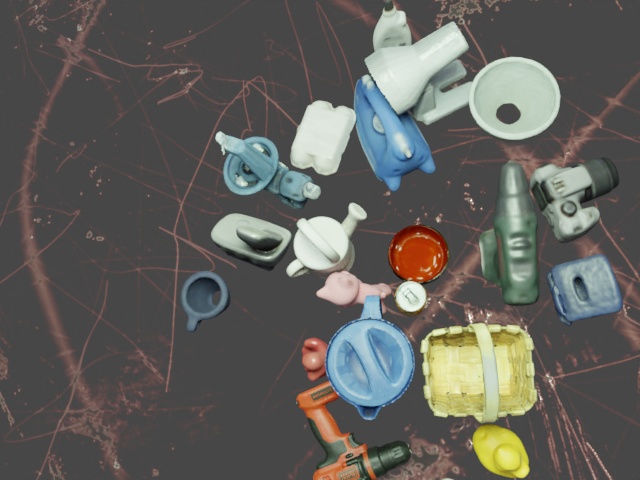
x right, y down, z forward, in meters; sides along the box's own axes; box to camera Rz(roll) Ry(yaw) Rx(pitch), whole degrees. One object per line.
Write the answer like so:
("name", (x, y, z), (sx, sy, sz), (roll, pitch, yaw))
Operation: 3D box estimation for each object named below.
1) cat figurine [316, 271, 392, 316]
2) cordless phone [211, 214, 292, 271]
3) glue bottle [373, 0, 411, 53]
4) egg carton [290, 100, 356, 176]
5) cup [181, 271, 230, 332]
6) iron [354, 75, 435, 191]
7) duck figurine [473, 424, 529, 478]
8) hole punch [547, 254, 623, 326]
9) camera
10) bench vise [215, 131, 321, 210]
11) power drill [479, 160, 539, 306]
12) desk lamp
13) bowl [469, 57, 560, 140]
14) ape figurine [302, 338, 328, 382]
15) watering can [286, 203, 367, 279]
("cat figurine", (0.063, 0.094, 1.052), (0.127, 0.118, 0.067), (10, 80, 11))
("cordless phone", (-0.141, -0.012, 1.072), (0.147, 0.185, 0.094), (16, 81, 12))
("glue bottle", (0.140, -0.420, 1.124), (0.078, 0.173, 0.037), (-9, 76, 7))
("egg carton", (0.005, -0.205, 1.152), (0.107, 0.069, 0.150), (17, 81, 12))
("cup", (-0.214, 0.124, 1.101), (0.091, 0.095, 0.118), (19, 81, 13))
("iron", (0.123, -0.233, 1.102), (0.118, 0.141, 0.258), (-26, 75, 3))
("duck figurine", (0.310, 0.362, 0.971), (0.104, 0.086, 0.077), (41, 87, 15))
("hole punch", (0.461, 0.089, 1.005), (0.101, 0.091, 0.108), (-14, 76, 6))
("camera", (0.472, -0.087, 1.036), (0.136, 0.101, 0.143), (-22, 75, 4))
("bench vise", (-0.100, -0.144, 1.077), (0.207, 0.220, 0.121), (5, 79, 10))
("power drill", (0.325, 0.003, 0.984), (0.075, 0.208, 0.229), (-5, 77, 8))
("desk lamp", (0.194, -0.307, 1.070), (0.203, 0.214, 0.118), (-27, 75, 3))
("bowl", (0.368, -0.260, 1.104), (0.167, 0.075, 0.167), (-2, 78, 9))
("ape figurine", (-0.008, 0.220, 1.049), (0.076, 0.092, 0.078), (12, 80, 12))
("watering can", (0.008, 0.002, 1.041), (0.100, 0.194, 0.173), (27, 83, 14))
